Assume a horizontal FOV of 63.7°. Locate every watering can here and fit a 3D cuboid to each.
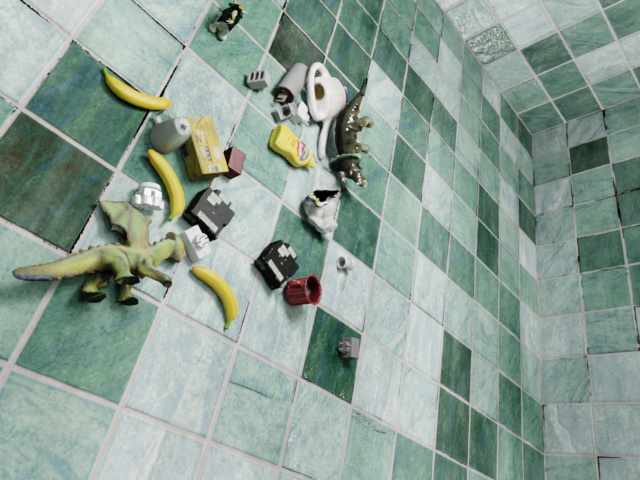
[{"bbox_3d":[0.024,-0.487,1.930,0.227,0.104,0.344,-28,114,-56],"label":"watering can"}]

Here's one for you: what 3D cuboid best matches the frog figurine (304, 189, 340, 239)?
[{"bbox_3d":[0.005,-0.089,1.770,0.140,0.123,0.156,-60,157,-51],"label":"frog figurine"}]

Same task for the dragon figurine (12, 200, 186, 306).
[{"bbox_3d":[-0.478,0.014,1.194,0.407,0.120,0.248,19,45,-45],"label":"dragon figurine"}]
